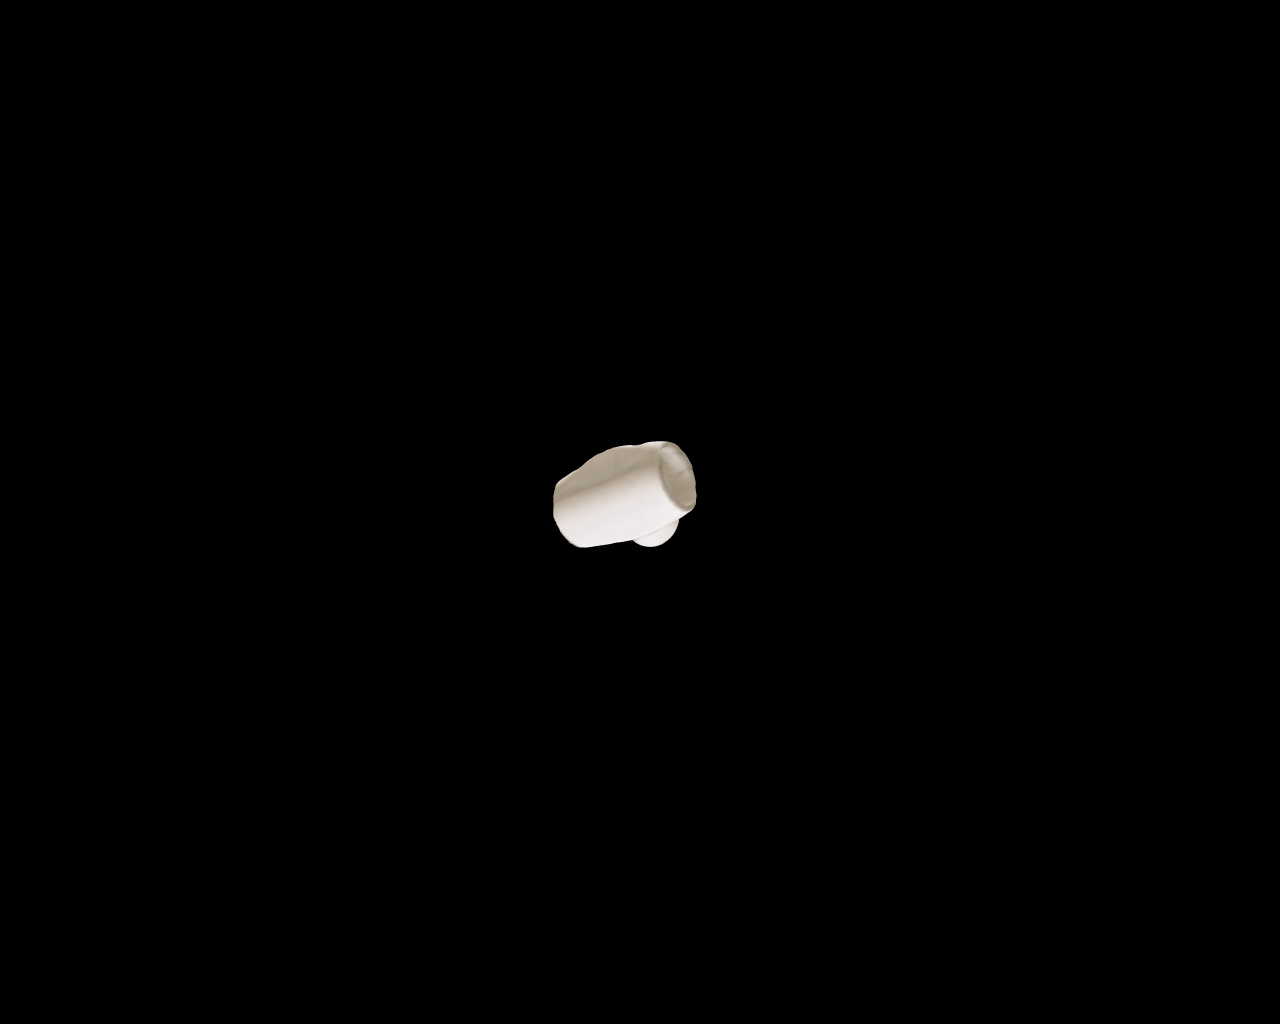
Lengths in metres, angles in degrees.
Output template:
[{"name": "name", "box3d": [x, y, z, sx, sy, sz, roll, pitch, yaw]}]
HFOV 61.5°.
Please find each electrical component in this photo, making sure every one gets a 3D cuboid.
[{"name": "electrical component", "box3d": [0.001, -0.003, 0.650, 0.077, 0.044, 0.079, -19, -36, 29]}]
